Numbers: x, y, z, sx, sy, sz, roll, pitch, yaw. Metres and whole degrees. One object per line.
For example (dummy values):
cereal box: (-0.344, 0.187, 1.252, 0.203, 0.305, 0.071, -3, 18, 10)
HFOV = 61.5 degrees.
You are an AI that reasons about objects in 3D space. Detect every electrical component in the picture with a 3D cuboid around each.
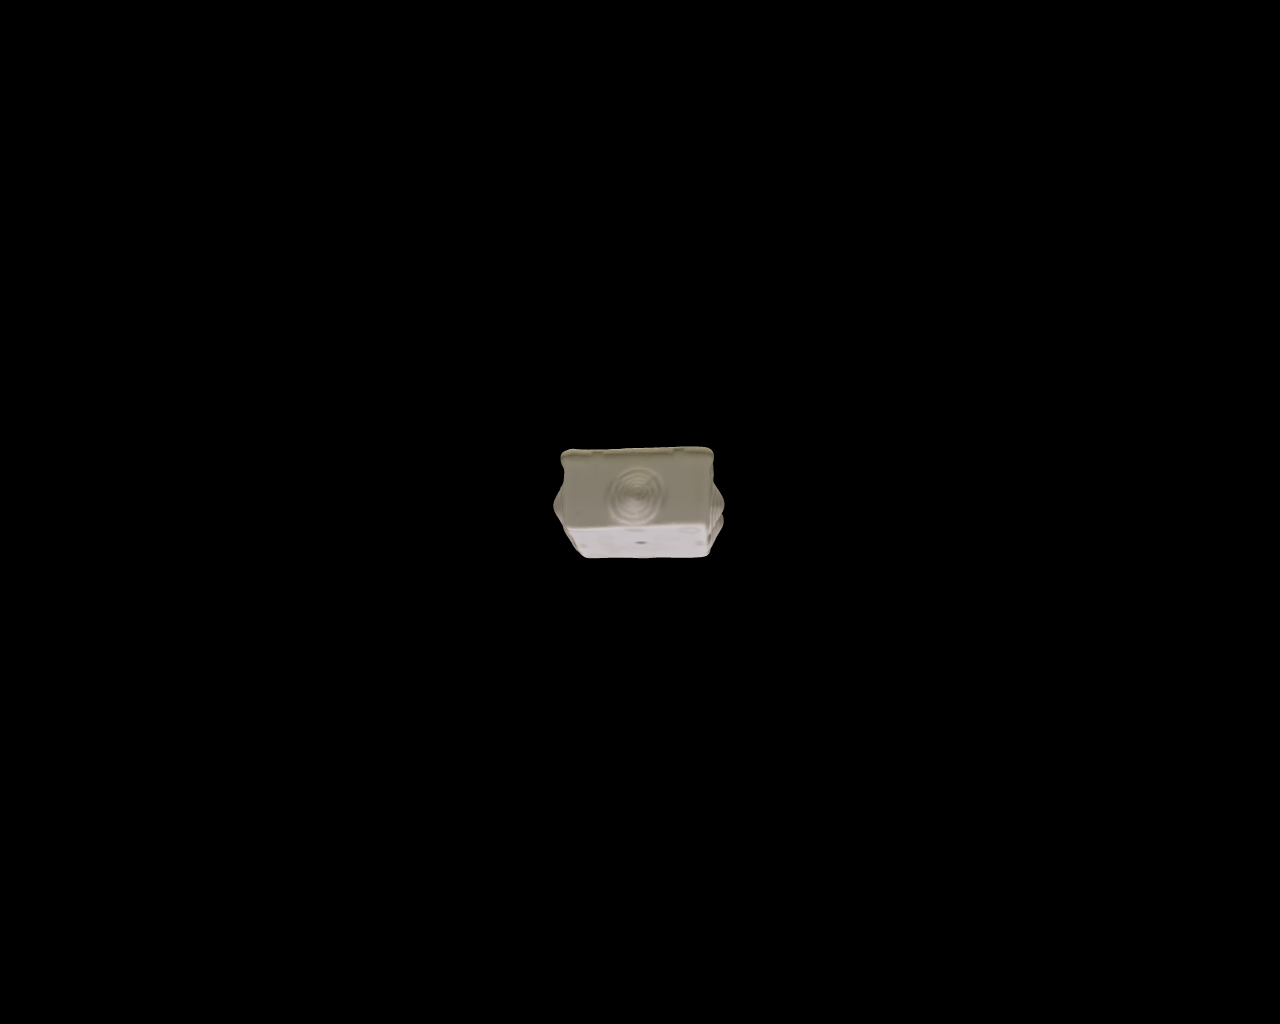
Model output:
electrical component: (0.001, -0.003, 0.650, 0.100, 0.048, 0.099, -1, -15, 4)
